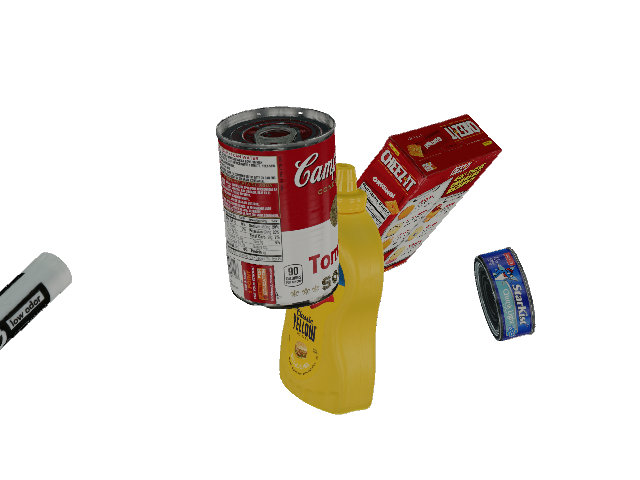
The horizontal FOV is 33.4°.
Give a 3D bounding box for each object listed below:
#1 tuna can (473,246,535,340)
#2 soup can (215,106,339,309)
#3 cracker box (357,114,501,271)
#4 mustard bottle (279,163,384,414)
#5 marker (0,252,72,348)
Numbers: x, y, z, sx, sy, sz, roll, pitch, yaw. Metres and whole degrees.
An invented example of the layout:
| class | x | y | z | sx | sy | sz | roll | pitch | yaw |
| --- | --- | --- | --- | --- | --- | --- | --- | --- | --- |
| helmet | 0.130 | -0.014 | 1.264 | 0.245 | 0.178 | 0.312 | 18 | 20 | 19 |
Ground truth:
| class | x | y | z | sx | sy | sz | roll | pitch | yaw |
| --- | --- | --- | --- | --- | --- | --- | --- | --- | --- |
| tuna can | 0.174 | 0.051 | 1.013 | 0.033 | 0.086 | 0.086 | -14 | 0 | -2 |
| soup can | -0.024 | -0.019 | 0.622 | 0.068 | 0.102 | 0.068 | -2 | 24 | 1 |
| cracker box | 0.089 | -0.042 | 1.242 | 0.163 | 0.072 | 0.214 | -22 | -25 | -48 |
| mustard bottle | 0.010 | 0.034 | 0.846 | 0.058 | 0.192 | 0.096 | -5 | 19 | -32 |
| marker | -0.149 | 0.048 | 0.444 | 0.020 | 0.020 | 0.121 | 0 | 36 | 38 |
